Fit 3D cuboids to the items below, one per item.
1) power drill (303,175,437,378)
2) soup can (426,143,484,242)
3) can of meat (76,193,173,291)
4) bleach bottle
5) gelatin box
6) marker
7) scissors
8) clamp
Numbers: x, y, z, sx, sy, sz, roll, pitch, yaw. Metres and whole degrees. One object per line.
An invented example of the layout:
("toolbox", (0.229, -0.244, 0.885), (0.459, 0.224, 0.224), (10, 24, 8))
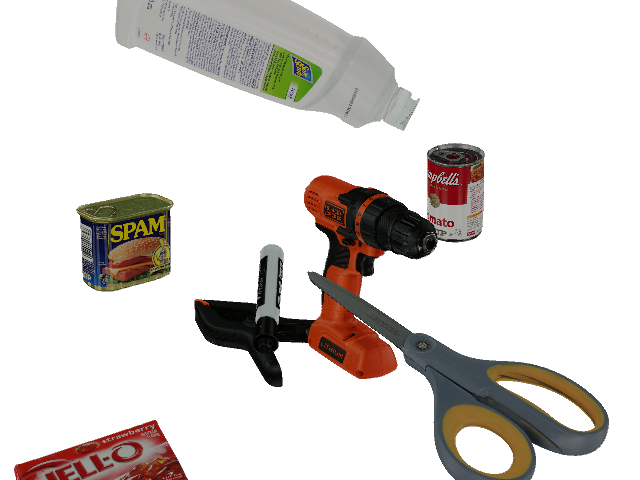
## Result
("power drill", (0.046, 0.040, 1.075), (0.057, 0.188, 0.185), (-8, 22, -33))
("soup can", (0.162, -0.057, 1.282), (0.068, 0.102, 0.068), (-2, 27, 1))
("can of meat", (-0.210, 0.002, 1.156), (0.101, 0.084, 0.058), (-15, 25, -40))
("bleach bottle", (-0.040, -0.153, 0.867), (0.251, 0.068, 0.103), (27, -31, 2))
("gelatin box", (-0.124, 0.144, 0.611), (0.089, 0.030, 0.073), (-15, 27, -19))
("marker", (-0.039, 0.043, 0.796), (0.020, 0.020, 0.121), (0, 33, 1))
("scissors", (0.051, 0.074, 0.571), (0.202, 0.016, 0.096), (20, 42, 28))
("clamp", (-0.075, 0.111, 1.243), (0.210, 0.036, 0.164), (13, 22, 29))
